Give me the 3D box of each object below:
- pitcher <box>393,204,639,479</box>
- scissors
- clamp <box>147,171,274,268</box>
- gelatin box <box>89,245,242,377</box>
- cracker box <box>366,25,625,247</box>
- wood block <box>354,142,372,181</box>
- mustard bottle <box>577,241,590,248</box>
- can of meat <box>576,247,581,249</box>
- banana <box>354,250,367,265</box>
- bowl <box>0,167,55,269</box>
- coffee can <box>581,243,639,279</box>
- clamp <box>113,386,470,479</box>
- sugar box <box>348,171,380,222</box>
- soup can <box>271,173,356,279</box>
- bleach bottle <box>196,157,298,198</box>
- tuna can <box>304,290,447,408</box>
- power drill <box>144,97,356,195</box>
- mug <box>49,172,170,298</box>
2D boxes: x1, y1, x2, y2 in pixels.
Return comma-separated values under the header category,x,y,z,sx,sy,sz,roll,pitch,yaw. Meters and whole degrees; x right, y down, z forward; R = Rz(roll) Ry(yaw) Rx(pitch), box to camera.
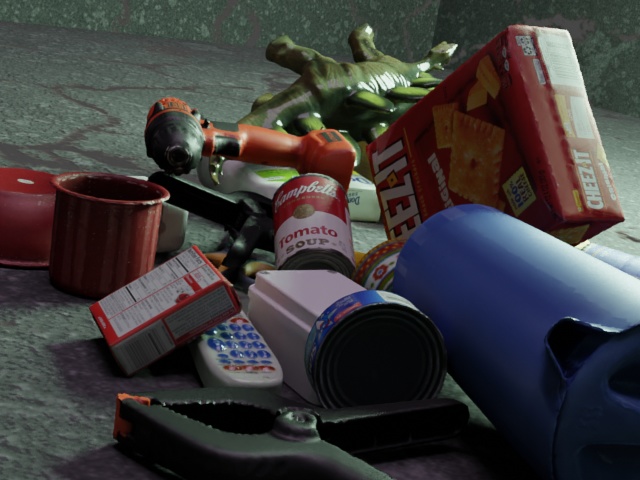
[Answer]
category,x,y,z,sx,sy,sz,roll,pitch,yaw
pitcher,0.147,0.069,0.677,0.144,0.149,0.243,-8,22,-19
scissors,-0.062,0.016,0.971,0.096,0.016,0.201,14,15,11
clamp,-0.077,-0.023,0.960,0.120,0.039,0.171,44,18,16
gelatin box,-0.105,0.047,0.720,0.089,0.030,0.073,-30,27,-12
cracker box,0.131,-0.050,0.869,0.072,0.164,0.214,0,-21,-31
wood block,0.126,-0.079,1.310,0.090,0.091,0.206,1,16,-30
mustard bottle,0.168,0.009,1.062,0.191,0.058,0.096,7,14,-10
can of meat,0.247,0.050,0.966,0.102,0.057,0.083,16,18,24
banana,0.024,0.010,0.952,0.037,0.070,0.198,19,16,-25
bowl,-0.260,-0.026,0.926,0.162,0.055,0.162,10,14,-3
coffee can,0.255,0.070,0.798,0.140,0.103,0.102,18,17,31
clamp,-0.009,0.117,0.577,0.210,0.036,0.164,8,15,-4
sugar box,-0.002,-0.069,1.277,0.093,0.048,0.176,3,15,-25
soup can,-0.006,0.001,0.897,0.068,0.069,0.102,7,39,-10
bleach bottle,-0.055,-0.053,1.151,0.102,0.068,0.251,-7,23,-19
tuna can,0.034,0.075,0.668,0.086,0.086,0.034,6,13,-15
power drill,-0.066,-0.082,0.967,0.187,0.057,0.184,12,15,-14
mug,-0.170,-0.007,0.856,0.093,0.081,0.117,9,15,-2
